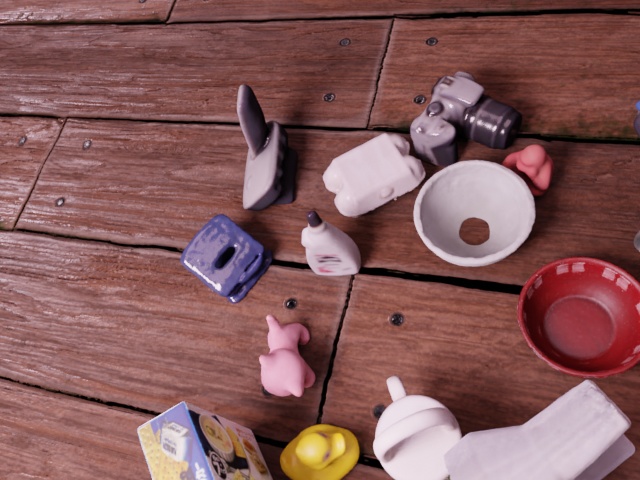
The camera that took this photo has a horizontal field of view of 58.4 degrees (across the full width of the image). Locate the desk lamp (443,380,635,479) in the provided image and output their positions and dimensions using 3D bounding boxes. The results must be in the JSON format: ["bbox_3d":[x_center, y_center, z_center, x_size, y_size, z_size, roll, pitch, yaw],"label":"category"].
[{"bbox_3d":[0.242,0.231,0.615,0.203,0.214,0.117,-37,60,-4],"label":"desk lamp"}]

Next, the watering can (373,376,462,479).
[{"bbox_3d":[0.119,0.238,0.657,0.101,0.194,0.172,-44,61,-8],"label":"watering can"}]

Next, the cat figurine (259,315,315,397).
[{"bbox_3d":[-0.052,0.163,0.787,0.067,0.118,0.127,-17,61,7],"label":"cat figurine"}]

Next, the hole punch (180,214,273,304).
[{"bbox_3d":[-0.144,0.028,0.897,0.100,0.091,0.109,31,76,27],"label":"hole punch"}]

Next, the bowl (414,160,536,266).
[{"bbox_3d":[0.223,-0.028,0.831,0.167,0.075,0.167,-6,62,13],"label":"bowl"}]

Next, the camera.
[{"bbox_3d":[0.232,-0.187,0.894,0.136,0.101,0.143,30,75,27],"label":"camera"}]

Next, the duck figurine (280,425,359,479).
[{"bbox_3d":[-0.006,0.274,0.737,0.104,0.086,0.077,-17,61,7],"label":"duck figurine"}]

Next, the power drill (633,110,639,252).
[{"bbox_3d":[0.456,-0.034,0.691,0.075,0.209,0.229,-37,60,-4],"label":"power drill"}]

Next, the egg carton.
[{"bbox_3d":[0.085,-0.101,0.910,0.150,0.069,0.107,-28,60,1],"label":"egg carton"}]

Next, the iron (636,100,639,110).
[{"bbox_3d":[0.536,-0.129,0.756,0.118,0.142,0.258,-21,60,5],"label":"iron"}]

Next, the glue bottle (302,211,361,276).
[{"bbox_3d":[0.008,0.003,0.819,0.078,0.173,0.037,-6,62,13],"label":"glue bottle"}]

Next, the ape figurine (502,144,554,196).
[{"bbox_3d":[0.308,-0.107,0.838,0.076,0.092,0.077,-27,60,2],"label":"ape figurine"}]

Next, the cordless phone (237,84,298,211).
[{"bbox_3d":[-0.105,-0.145,0.919,0.094,0.185,0.147,-8,62,12],"label":"cordless phone"}]
